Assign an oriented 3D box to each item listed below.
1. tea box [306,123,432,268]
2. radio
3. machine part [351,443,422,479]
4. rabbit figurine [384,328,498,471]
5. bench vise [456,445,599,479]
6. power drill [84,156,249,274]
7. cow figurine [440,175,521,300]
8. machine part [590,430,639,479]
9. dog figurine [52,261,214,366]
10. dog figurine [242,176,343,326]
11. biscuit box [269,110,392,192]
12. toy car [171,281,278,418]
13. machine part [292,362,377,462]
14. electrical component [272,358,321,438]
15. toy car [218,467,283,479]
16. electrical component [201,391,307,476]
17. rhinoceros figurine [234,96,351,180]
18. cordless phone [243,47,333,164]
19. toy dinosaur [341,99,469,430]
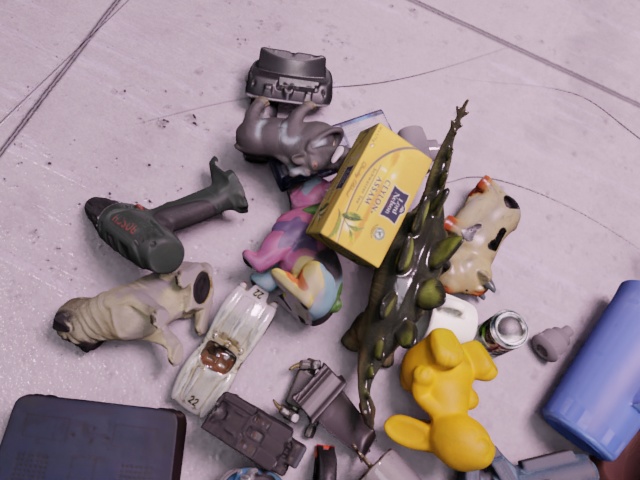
[{"bbox_3d":[0.066,-0.058,0.726,0.098,0.068,0.169,29,80,-18],"label":"tea box"},{"bbox_3d":[-0.302,0.284,0.722,0.230,0.073,0.131,7,72,-4],"label":"radio"},{"bbox_3d":[0.124,0.353,0.675,0.079,0.079,0.243,-41,66,-14],"label":"machine part"},{"bbox_3d":[0.165,0.227,0.724,0.162,0.121,0.173,-37,47,22],"label":"rabbit figurine"},{"bbox_3d":[0.278,0.387,0.709,0.224,0.128,0.240,-10,67,-8],"label":"bench vise"},{"bbox_3d":[-0.226,-0.050,0.800,0.207,0.085,0.232,-25,38,-26],"label":"power drill"},{"bbox_3d":[0.245,0.007,0.842,0.127,0.085,0.195,39,72,12],"label":"cow figurine"},{"bbox_3d":[0.476,0.285,0.710,0.087,0.201,0.201,42,74,4],"label":"machine part"},{"bbox_3d":[-0.267,0.086,0.781,0.191,0.121,0.172,6,28,20],"label":"dog figurine"},{"bbox_3d":[-0.002,-0.002,0.806,0.192,0.108,0.219,33,69,27],"label":"dog figurine"},{"bbox_3d":[0.018,-0.145,0.878,0.203,0.062,0.059,-20,76,-9],"label":"biscuit box"},{"bbox_3d":[-0.135,0.154,0.768,0.073,0.056,0.201,32,86,5],"label":"toy car"},{"bbox_3d":[0.028,0.243,0.753,0.084,0.039,0.138,-44,101,-28],"label":"machine part"},{"bbox_3d":[-0.020,0.222,0.774,0.078,0.045,0.102,29,74,6],"label":"electrical component"},{"bbox_3d":[-0.094,0.349,0.694,0.103,0.161,0.109,9,54,39],"label":"toy car"},{"bbox_3d":[-0.083,0.260,0.722,0.134,0.115,0.058,29,76,5],"label":"electrical component"},{"bbox_3d":[-0.034,-0.144,0.794,0.190,0.073,0.112,15,60,11],"label":"rhinoceros figurine"},{"bbox_3d":[-0.056,-0.214,0.896,0.147,0.089,0.184,8,84,-3],"label":"cordless phone"},{"bbox_3d":[0.129,0.029,0.763,0.105,0.198,0.471,18,75,-7],"label":"toy dinosaur"}]
